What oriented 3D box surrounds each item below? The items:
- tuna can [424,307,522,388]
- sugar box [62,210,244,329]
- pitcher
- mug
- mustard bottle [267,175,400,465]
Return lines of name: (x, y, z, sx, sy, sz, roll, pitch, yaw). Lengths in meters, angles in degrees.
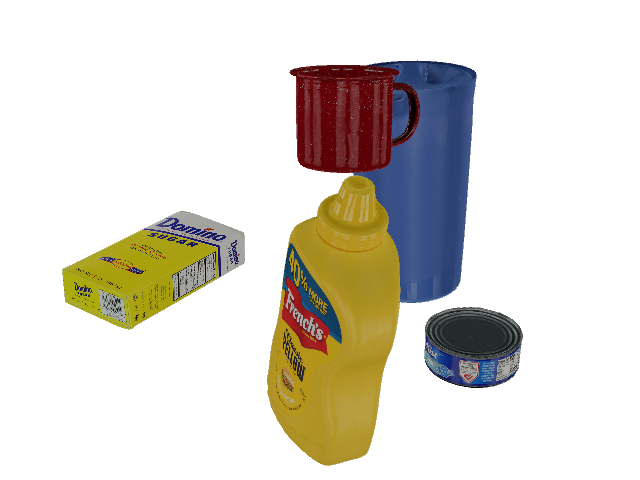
tuna can: (0.135, 0.094, 0.947, 0.086, 0.034, 0.086, 0, 26, 0)
sugar box: (-0.168, 0.026, 1.100, 0.093, 0.048, 0.175, 19, 35, 30)
pitcher: (0.101, -0.066, 1.132, 0.149, 0.243, 0.145, -8, 23, -13)
mug: (0.031, -0.106, 0.916, 0.117, 0.081, 0.093, -7, 17, -23)
mustard bottle: (0.009, 0.042, 0.653, 0.058, 0.192, 0.096, -9, 42, -23)
